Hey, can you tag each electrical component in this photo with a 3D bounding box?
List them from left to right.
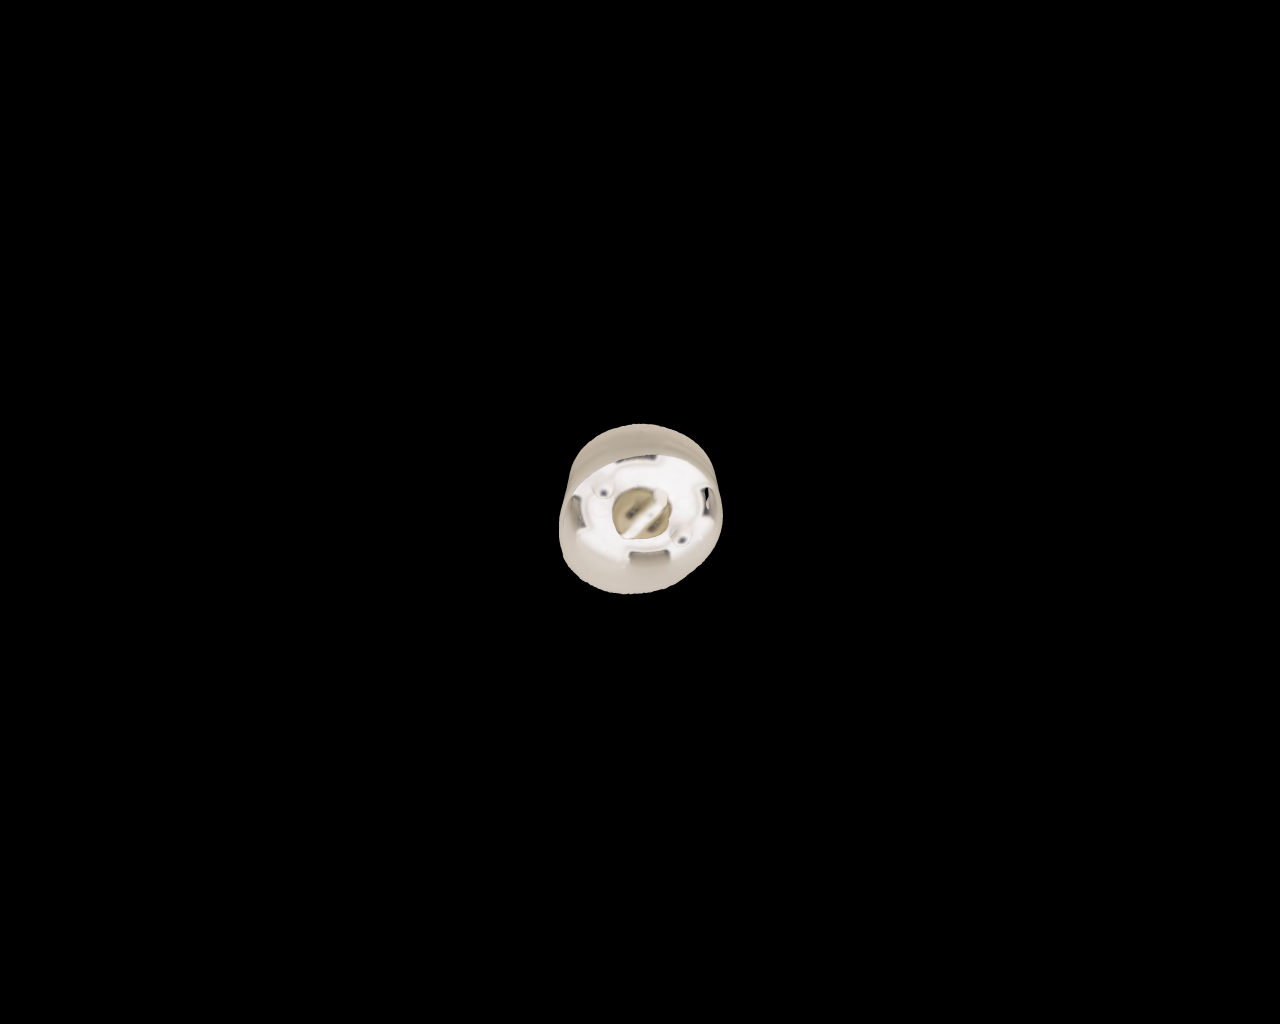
[{"bbox_3d":[0.001,-0.003,0.650,0.099,0.099,0.064,0,41,0],"label":"electrical component"}]
